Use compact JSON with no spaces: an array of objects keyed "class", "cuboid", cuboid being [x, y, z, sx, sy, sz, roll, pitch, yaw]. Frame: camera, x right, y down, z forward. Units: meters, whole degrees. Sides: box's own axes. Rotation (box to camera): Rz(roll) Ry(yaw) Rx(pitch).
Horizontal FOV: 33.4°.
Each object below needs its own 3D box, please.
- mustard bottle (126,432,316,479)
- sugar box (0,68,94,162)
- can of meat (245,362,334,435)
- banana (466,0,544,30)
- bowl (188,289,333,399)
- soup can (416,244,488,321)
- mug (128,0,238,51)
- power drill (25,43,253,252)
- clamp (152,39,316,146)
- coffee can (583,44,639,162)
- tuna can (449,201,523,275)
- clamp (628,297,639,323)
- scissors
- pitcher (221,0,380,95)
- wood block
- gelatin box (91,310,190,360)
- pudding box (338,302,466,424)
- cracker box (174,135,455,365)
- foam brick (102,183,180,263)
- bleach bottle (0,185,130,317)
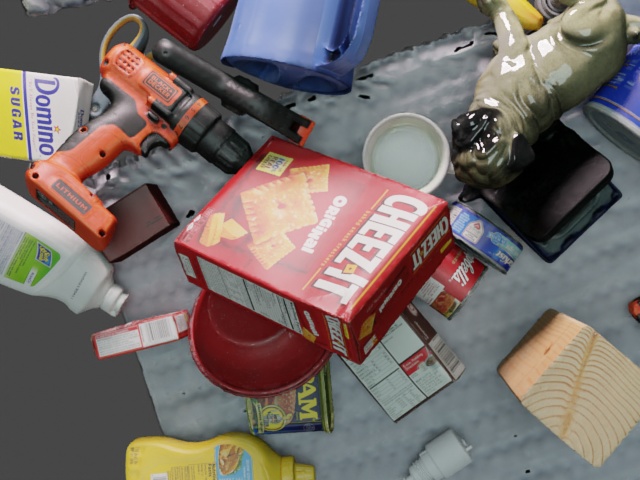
[{"class":"mustard bottle","cuboid":[-0.100,0.248,1.102,0.191,0.058,0.096,-4,91,4]},{"class":"sugar box","cuboid":[-0.331,-0.132,1.114,0.176,0.048,0.093,8,91,11]},{"class":"can of meat","cuboid":[-0.032,0.149,1.098,0.084,0.057,0.102,-5,89,7]},{"class":"banana","cuboid":[0.138,-0.271,1.074,0.197,0.069,0.037,34,101,-14]},{"class":"bowl","cuboid":[-0.061,0.073,1.065,0.162,0.055,0.162,-5,61,9]},{"class":"soup can","cuboid":[0.109,0.025,1.081,0.102,0.068,0.068,36,93,3]},{"class":"mug","cuboid":[-0.128,-0.255,1.092,0.081,0.093,0.117,39,57,-2]},{"class":"power drill","cuboid":[-0.183,-0.081,1.060,0.184,0.057,0.187,38,69,2]},{"class":"clamp","cuboid":[-0.084,-0.148,1.070,0.171,0.120,0.039,32,101,-2]},{"class":"coffee can","cuboid":[0.342,-0.153,1.045,0.103,0.103,0.140,39,93,3]},{"class":"tuna can","cuboid":[0.160,-0.003,1.068,0.086,0.086,0.034,35,91,3]},{"class":"clamp","cuboid":[0.422,0.075,1.075,0.210,0.036,0.164,15,91,3]},{"class":"scissors","cuboid":[-0.216,-0.138,1.128,0.096,0.016,0.202,22,92,4]},{"class":"pitcher","cuboid":[-0.001,-0.271,1.051,0.149,0.145,0.243,13,89,7]},{"class":"wood block","cuboid":[0.236,0.131,1.004,0.090,0.206,0.091,40,93,3]},{"class":"gelatin box","cuboid":[-0.182,0.097,1.099,0.089,0.073,0.030,-14,89,5]},{"class":"pudding box","cuboid":[0.077,0.117,1.084,0.090,0.039,0.113,-41,86,29]},{"class":"cracker box","cuboid":[-0.007,0.001,1.012,0.214,0.072,0.164,23,58,32]},{"class":"foam brick","cuboid":[-0.195,-0.017,1.110,0.078,0.051,0.053,-31,89,4]},{"class":"bleach bottle","cuboid":[-0.316,0.010,1.112,0.251,0.068,0.103,31,114,-2]}]
